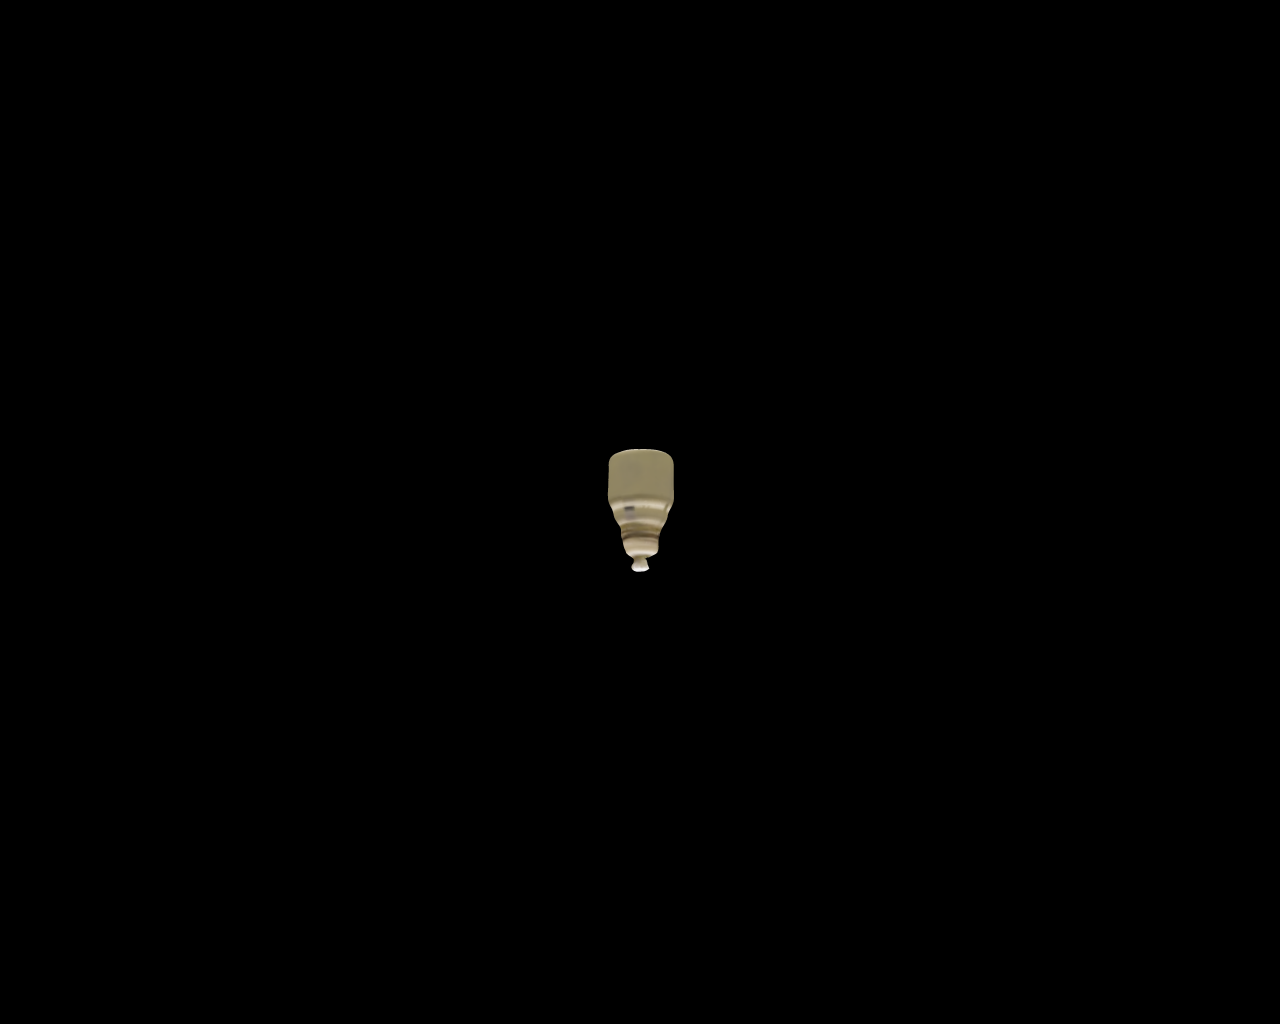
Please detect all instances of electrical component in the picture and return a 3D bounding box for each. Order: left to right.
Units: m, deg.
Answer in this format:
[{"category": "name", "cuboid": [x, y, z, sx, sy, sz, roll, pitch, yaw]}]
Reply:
[{"category": "electrical component", "cuboid": [0.001, -0.003, 0.650, 0.040, 0.078, 0.040, 0, -11, 0]}]
